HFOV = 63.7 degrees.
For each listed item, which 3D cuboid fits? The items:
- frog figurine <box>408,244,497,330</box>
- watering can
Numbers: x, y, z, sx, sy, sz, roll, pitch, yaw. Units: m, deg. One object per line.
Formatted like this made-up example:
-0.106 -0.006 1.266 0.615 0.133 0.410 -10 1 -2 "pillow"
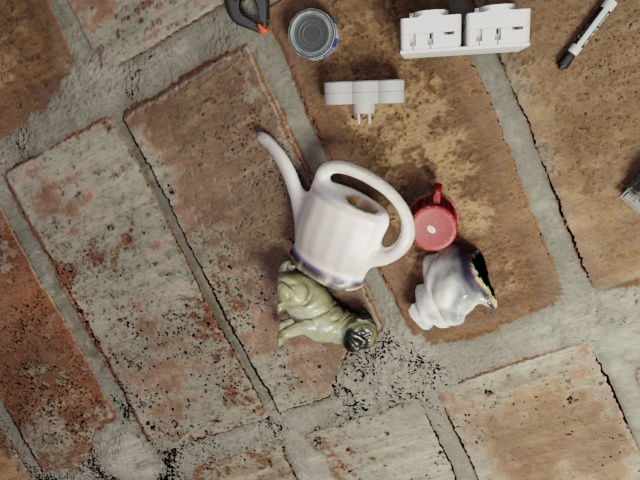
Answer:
0.215 0.087 0.909 0.158 0.122 0.140 -29 63 26 "frog figurine"
0.003 -0.047 0.932 0.350 0.105 0.221 29 114 22 "watering can"
